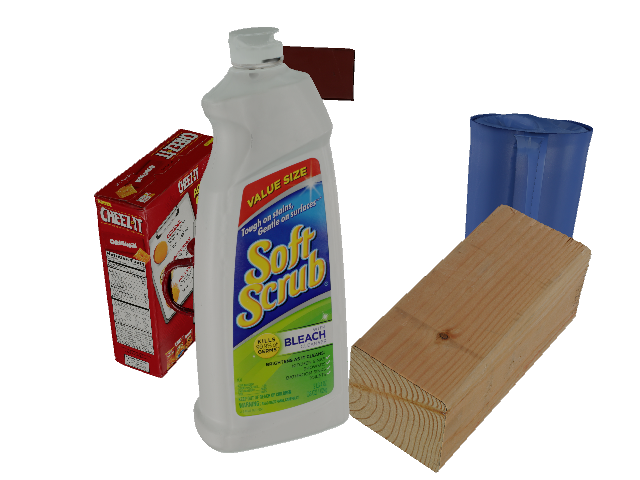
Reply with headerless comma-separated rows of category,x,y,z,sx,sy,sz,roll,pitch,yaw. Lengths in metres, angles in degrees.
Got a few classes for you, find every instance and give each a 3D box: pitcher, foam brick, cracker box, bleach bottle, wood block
pitcher,0.221,-0.017,1.189,0.149,0.243,0.145,-7,18,-34
foam brick,-0.006,-0.169,1.075,0.078,0.051,0.053,1,12,-5
cracker box,-0.162,0.012,1.145,0.072,0.214,0.164,14,35,21
bleach bottle,-0.038,-0.001,0.651,0.102,0.251,0.068,-10,20,-17
wood block,0.122,0.073,0.863,0.091,0.090,0.205,31,52,28

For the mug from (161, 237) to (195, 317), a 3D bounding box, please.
mug,-0.084,0.041,0.961,0.117,0.081,0.093,-3,19,-7
